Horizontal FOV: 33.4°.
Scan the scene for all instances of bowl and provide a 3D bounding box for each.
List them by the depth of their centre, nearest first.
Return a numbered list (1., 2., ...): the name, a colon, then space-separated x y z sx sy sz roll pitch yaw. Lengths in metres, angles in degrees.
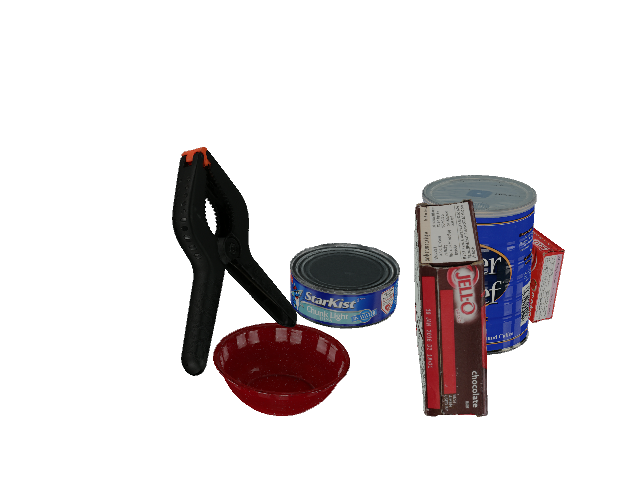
1. bowl: -0.046 0.160 1.265 0.162 0.055 0.162 3 25 -1

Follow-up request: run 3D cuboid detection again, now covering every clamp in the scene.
1. clamp: -0.091 0.013 1.042 0.036 0.210 0.164 -10 1 36

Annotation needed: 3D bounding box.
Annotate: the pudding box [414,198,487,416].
1. pudding box: 0.074 0.035 0.608 0.039 0.090 0.113 -2 19 3

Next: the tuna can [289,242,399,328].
1. tuna can: 0.018 0.035 0.836 0.086 0.034 0.086 2 25 -1

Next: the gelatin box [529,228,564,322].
1. gelatin box: 0.231 0.034 1.180 0.030 0.089 0.073 -9 30 -22

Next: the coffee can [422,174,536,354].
1. coffee can: 0.145 0.021 0.989 0.103 0.140 0.103 -1 21 0
